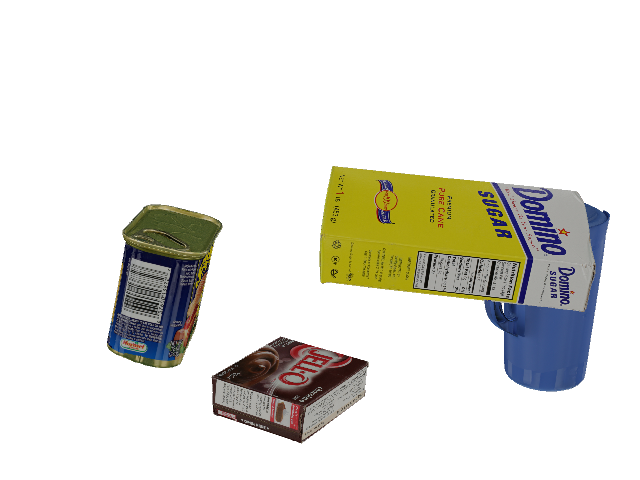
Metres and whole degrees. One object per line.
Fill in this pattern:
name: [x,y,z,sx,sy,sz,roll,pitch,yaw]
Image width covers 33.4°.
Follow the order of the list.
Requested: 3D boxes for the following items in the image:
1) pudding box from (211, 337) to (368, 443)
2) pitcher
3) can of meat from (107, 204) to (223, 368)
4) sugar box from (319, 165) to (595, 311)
pudding box: [-0.024,0.123,0.895,0.090,0.039,0.113,12,21,27]
pitcher: [0.292,0.072,1.396,0.149,0.243,0.144,5,21,14]
can of meat: [-0.107,0.030,0.731,0.057,0.084,0.102,14,15,-1]
sugar box: [0.090,-0.004,0.718,0.176,0.048,0.093,4,35,4]
